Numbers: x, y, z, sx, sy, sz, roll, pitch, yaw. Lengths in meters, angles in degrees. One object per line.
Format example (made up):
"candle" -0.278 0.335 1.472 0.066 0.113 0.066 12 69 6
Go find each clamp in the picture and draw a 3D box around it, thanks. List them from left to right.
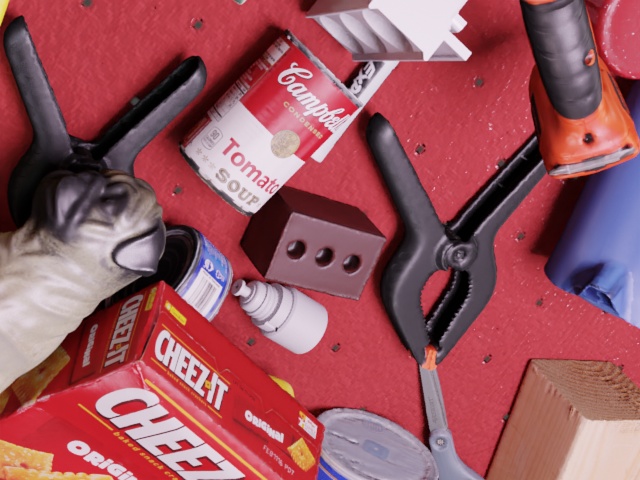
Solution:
"clamp" -0.137 -0.051 0.660 0.120 0.039 0.172 4 121 -15
"clamp" 0.104 -0.001 0.787 0.164 0.036 0.210 -8 119 -20

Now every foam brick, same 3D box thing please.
"foam brick" -0.005 0.001 0.735 0.078 0.051 0.053 14 111 -28

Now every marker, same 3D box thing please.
"marker" 0.030 -0.104 0.711 0.020 0.020 0.121 33 101 -33

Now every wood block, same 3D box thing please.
"wood block" 0.203 0.213 0.911 0.090 0.091 0.206 5 115 -24

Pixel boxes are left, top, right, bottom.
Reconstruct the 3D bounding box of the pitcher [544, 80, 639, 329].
"pitcher" 0.272 -0.058 0.780 0.145 0.149 0.243 15 108 -12

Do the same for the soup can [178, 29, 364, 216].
"soup can" -0.032 -0.073 0.674 0.102 0.068 0.068 -45 124 7

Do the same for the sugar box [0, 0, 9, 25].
"sugar box" -0.241 -0.090 0.594 0.093 0.048 0.176 14 109 -28

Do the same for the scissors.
"scissors" 0.085 0.176 0.884 0.096 0.016 0.201 -23 109 16

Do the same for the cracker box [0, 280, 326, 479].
"cracker box" -0.131 0.133 0.686 0.214 0.072 0.164 -24 126 29

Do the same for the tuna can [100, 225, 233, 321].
"tuna can" -0.101 0.032 0.692 0.086 0.086 0.033 -41 123 3

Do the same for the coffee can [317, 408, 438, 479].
"coffee can" 0.018 0.218 0.831 0.102 0.103 0.140 12 112 -27

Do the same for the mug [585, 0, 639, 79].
"mug" 0.207 -0.167 0.711 0.093 0.081 0.117 27 105 -31

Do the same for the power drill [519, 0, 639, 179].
"power drill" 0.128 -0.143 0.609 0.057 0.184 0.187 -16 131 16

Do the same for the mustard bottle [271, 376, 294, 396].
"mustard bottle" -0.077 0.189 0.801 0.096 0.058 0.192 6 116 -7
